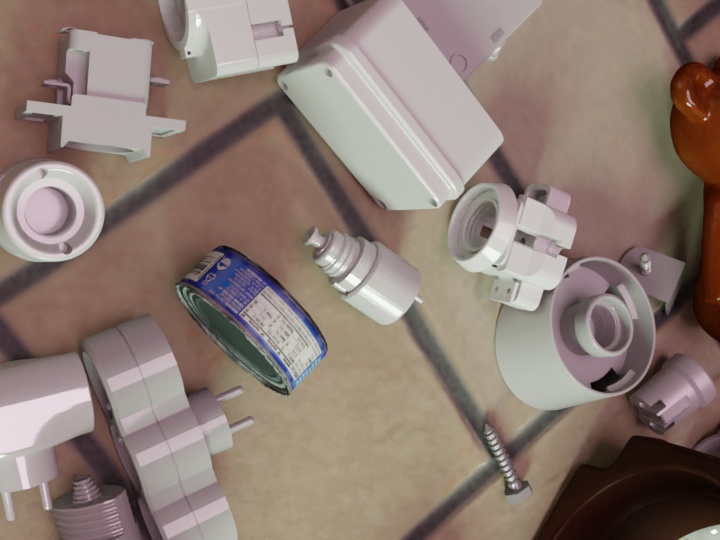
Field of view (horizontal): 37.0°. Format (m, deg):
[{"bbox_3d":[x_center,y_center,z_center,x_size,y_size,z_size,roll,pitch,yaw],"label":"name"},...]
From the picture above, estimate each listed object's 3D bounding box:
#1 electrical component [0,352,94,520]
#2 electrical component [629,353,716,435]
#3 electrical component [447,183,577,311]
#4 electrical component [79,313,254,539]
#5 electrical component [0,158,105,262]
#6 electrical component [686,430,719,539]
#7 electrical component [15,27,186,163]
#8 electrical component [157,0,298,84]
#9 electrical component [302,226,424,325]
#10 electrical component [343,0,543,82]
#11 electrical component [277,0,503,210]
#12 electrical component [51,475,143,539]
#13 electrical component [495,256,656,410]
[{"bbox_3d":[-0.178,0.089,0.554,0.077,0.043,0.079,-12,99,-24],"label":"electrical component"},{"bbox_3d":[0.215,0.086,0.744,0.046,0.040,0.040,-36,108,-12],"label":"electrical component"},{"bbox_3d":[0.092,-0.020,0.667,0.057,0.058,0.078,20,85,-28],"label":"electrical component"},{"bbox_3d":[-0.094,0.088,0.589,0.074,0.052,0.138,-23,103,-22],"label":"electrical component"},{"bbox_3d":[-0.161,-0.030,0.552,0.055,0.047,0.055,-2,95,-25],"label":"electrical component"},{"bbox_3d":[0.268,0.155,0.765,0.059,0.054,0.095,45,75,-21],"label":"electrical component"},{"bbox_3d":[-0.135,-0.091,0.563,0.081,0.042,0.063,4,89,-26],"label":"electrical component"},{"bbox_3d":[-0.076,-0.150,0.582,0.056,0.050,0.089,-15,100,-24],"label":"electrical component"},{"bbox_3d":[0.000,0.000,0.634,0.078,0.040,0.040,34,79,-23],"label":"electrical component"},{"bbox_3d":[0.050,-0.165,0.641,0.099,0.048,0.099,-46,111,-16],"label":"electrical component"},{"bbox_3d":[0.016,-0.092,0.615,0.057,0.078,0.113,-48,111,-18],"label":"electrical component"},{"bbox_3d":[-0.139,0.149,0.577,0.043,0.043,0.081,-18,101,-23],"label":"electrical component"},{"bbox_3d":[0.142,0.041,0.705,0.099,0.064,0.099,6,78,-30],"label":"electrical component"}]
